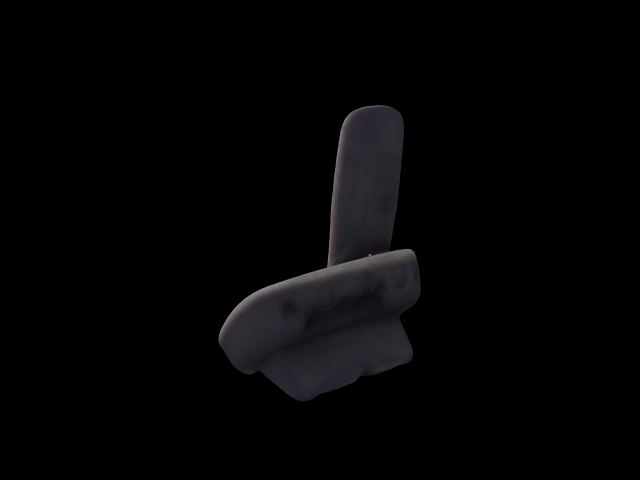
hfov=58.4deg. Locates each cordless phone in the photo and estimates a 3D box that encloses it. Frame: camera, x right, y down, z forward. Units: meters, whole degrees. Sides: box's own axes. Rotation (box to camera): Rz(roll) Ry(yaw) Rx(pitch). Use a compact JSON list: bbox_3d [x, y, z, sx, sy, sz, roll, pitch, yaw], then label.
[{"bbox_3d":[0.004,0.001,0.400,0.148,0.185,0.093,-14,20,-41],"label":"cordless phone"}]
